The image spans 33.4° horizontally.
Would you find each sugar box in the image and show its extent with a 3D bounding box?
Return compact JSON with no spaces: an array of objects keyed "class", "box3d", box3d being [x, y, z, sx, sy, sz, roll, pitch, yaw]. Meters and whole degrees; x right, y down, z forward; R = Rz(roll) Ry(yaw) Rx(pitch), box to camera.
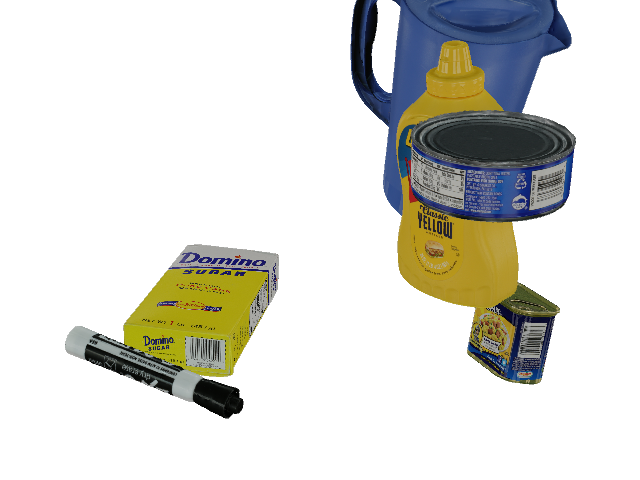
[{"class":"sugar box","box3d":[-0.100,0.056,0.943,0.093,0.048,0.176,6,25,8]}]

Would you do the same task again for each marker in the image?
[{"class":"marker","box3d":[-0.100,0.079,0.643,0.121,0.020,0.020,18,7,21]}]

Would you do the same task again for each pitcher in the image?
[{"class":"pitcher","box3d":[0.114,-0.131,0.975,0.144,0.149,0.243,-15,-39,-20]}]

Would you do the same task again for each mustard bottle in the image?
[{"class":"mustard bottle","box3d":[0.099,-0.050,0.780,0.058,0.192,0.096,-25,33,-37]}]

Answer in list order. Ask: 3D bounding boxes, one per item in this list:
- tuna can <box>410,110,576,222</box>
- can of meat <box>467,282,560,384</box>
[{"class":"tuna can","box3d":[0.090,-0.041,0.567,0.086,0.034,0.086,0,24,0]},{"class":"can of meat","box3d":[0.204,0.097,1.144,0.057,0.084,0.102,2,16,-24]}]
